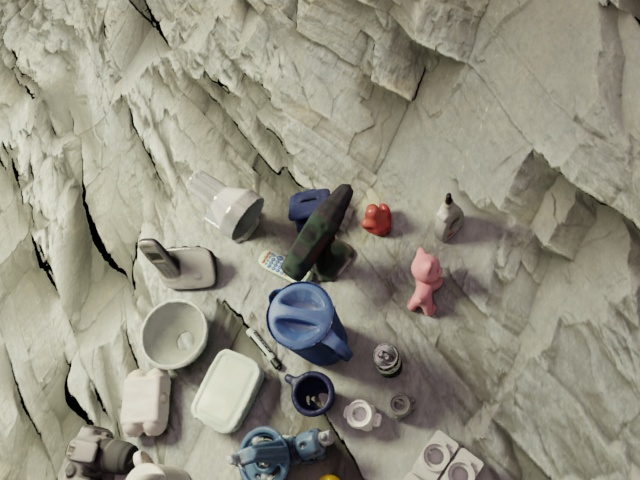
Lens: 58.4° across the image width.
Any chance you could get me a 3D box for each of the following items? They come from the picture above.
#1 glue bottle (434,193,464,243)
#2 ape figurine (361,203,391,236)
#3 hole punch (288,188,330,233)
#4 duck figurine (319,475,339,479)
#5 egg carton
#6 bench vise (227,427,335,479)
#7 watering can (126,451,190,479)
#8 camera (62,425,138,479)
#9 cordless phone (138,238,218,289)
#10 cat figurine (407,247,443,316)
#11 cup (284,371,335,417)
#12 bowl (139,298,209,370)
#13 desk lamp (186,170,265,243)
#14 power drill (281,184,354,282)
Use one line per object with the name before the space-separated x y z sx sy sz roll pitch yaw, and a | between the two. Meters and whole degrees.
glue bottle | 0.281 -0.058 1.252 0.037 0.173 0.078 36 79 25
ape figurine | 0.130 -0.054 1.332 0.078 0.092 0.076 -24 64 2
hole punch | -0.024 -0.079 1.380 0.108 0.091 0.101 -12 65 8
duck figurine | 0.007 0.513 1.118 0.077 0.086 0.104 10 70 17
egg carton | -0.387 0.364 1.285 0.107 0.069 0.150 -9 65 10
bench vise | -0.085 0.402 1.113 0.207 0.220 0.121 -36 64 -4
watering can | -0.337 0.505 1.142 0.172 0.194 0.101 35 79 24
camera | -0.474 0.481 1.237 0.136 0.101 0.143 4 68 15
cordless phone | -0.332 0.046 1.345 0.147 0.185 0.094 -6 66 11
cat figurine | 0.226 0.087 1.234 0.067 0.118 0.128 10 70 17
cup | -0.017 0.322 1.202 0.117 0.095 0.092 26 75 22
bowl | -0.326 0.225 1.328 0.167 0.075 0.167 -5 66 11
desk lamp | -0.218 -0.073 1.355 0.202 0.214 0.118 32 77 24
power drill | 0.012 0.005 1.269 0.075 0.209 0.230 32 78 24
